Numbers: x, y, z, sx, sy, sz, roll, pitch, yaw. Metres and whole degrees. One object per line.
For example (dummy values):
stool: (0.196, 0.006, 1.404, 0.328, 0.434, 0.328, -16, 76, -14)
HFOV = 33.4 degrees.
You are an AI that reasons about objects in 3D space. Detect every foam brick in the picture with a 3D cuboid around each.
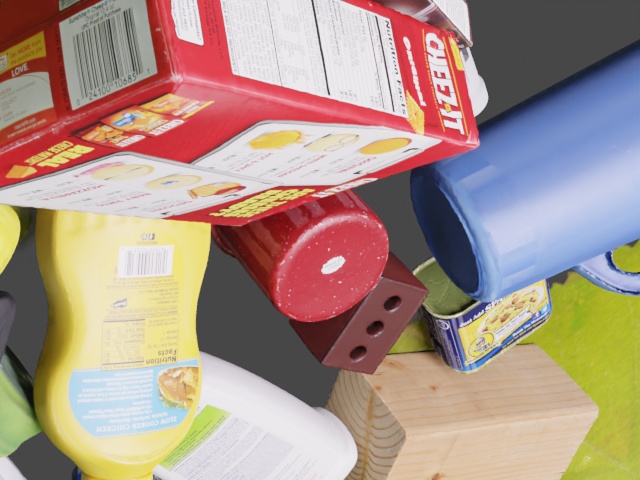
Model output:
foam brick: (0.026, 0.047, 0.743, 0.052, 0.051, 0.078, 16, 113, -42)

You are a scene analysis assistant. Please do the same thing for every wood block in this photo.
wood block: (0.110, 0.149, 0.857, 0.205, 0.090, 0.091, 0, 124, -35)

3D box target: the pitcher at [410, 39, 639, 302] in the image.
pitcher: (0.193, -0.044, 0.725, 0.242, 0.149, 0.145, -26, 143, -11)

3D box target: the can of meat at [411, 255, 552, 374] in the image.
can of meat: (0.125, 0.043, 0.806, 0.102, 0.057, 0.084, -33, 138, -9)

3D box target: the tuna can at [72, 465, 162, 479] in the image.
tuna can: (-0.127, 0.176, 0.715, 0.034, 0.086, 0.086, -38, 137, -1)

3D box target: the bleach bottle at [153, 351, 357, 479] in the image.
bleach bottle: (-0.080, 0.117, 0.719, 0.102, 0.068, 0.250, -46, 134, 1)

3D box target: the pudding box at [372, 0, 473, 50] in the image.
pudding box: (0.011, -0.117, 0.557, 0.114, 0.039, 0.089, -15, 162, 24)

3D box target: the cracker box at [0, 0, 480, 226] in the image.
cracker box: (-0.053, -0.063, 0.491, 0.164, 0.072, 0.213, -16, 168, 36)

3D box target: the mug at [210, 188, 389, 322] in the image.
mug: (-0.004, 0.001, 0.662, 0.093, 0.082, 0.117, -47, 136, 7)

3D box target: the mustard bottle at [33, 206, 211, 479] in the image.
mustard bottle: (-0.112, 0.069, 0.603, 0.096, 0.058, 0.191, -2, 97, -38)
